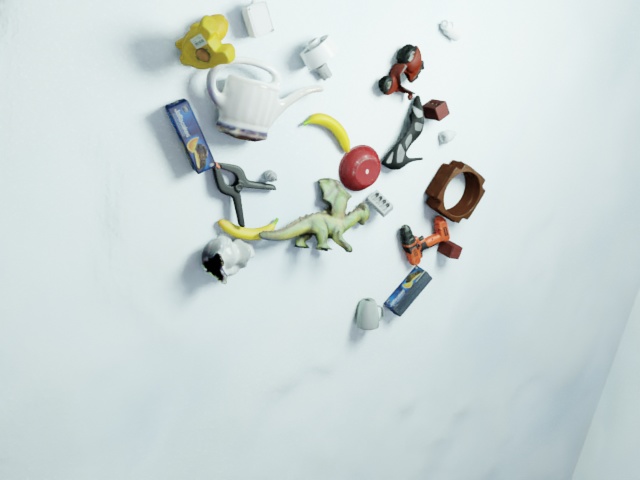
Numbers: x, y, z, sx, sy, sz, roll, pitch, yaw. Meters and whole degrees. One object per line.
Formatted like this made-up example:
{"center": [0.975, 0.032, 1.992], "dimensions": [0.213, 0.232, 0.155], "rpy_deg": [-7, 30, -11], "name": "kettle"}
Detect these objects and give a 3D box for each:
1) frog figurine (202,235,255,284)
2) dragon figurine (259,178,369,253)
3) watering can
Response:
{"center": [-0.280, 0.043, 1.574], "dimensions": [0.162, 0.122, 0.135], "rpy_deg": [-47, 124, -49], "name": "frog figurine"}
{"center": [0.005, -0.085, 1.685], "dimensions": [0.409, 0.122, 0.244], "rpy_deg": [12, 86, -33], "name": "dragon figurine"}
{"center": [-0.158, -0.384, 1.456], "dimensions": [0.347, 0.105, 0.222], "rpy_deg": [7, 106, -30], "name": "watering can"}
